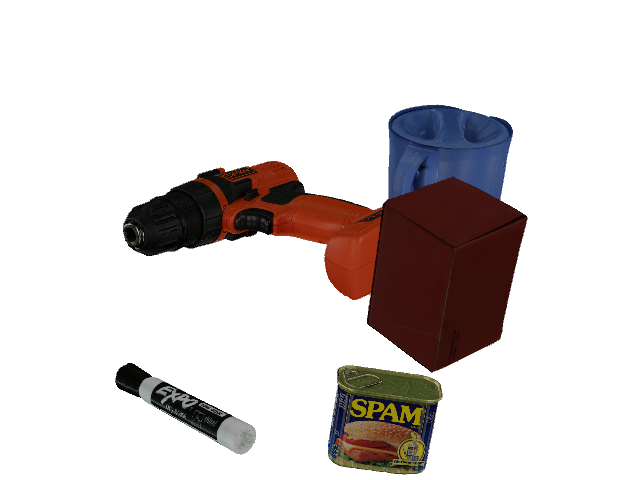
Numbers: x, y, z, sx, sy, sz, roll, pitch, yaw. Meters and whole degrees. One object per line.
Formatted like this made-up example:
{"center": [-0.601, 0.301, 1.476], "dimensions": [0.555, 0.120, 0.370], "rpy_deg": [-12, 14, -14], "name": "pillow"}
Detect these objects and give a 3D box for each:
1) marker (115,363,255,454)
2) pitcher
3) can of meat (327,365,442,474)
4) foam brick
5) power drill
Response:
{"center": [-0.088, 0.103, 0.670], "dimensions": [0.121, 0.020, 0.020], "rpy_deg": [18, 12, 40], "name": "marker"}
{"center": [0.130, -0.018, 1.188], "dimensions": [0.149, 0.243, 0.145], "rpy_deg": [-5, 27, -13], "name": "pitcher"}
{"center": [0.060, 0.175, 1.033], "dimensions": [0.102, 0.084, 0.057], "rpy_deg": [8, 17, -1], "name": "can of meat"}
{"center": [0.062, 0.016, 0.538], "dimensions": [0.052, 0.078, 0.051], "rpy_deg": [-20, 41, -35], "name": "foam brick"}
{"center": [-0.031, -0.011, 0.813], "dimensions": [0.188, 0.057, 0.184], "rpy_deg": [18, 27, 33], "name": "power drill"}
